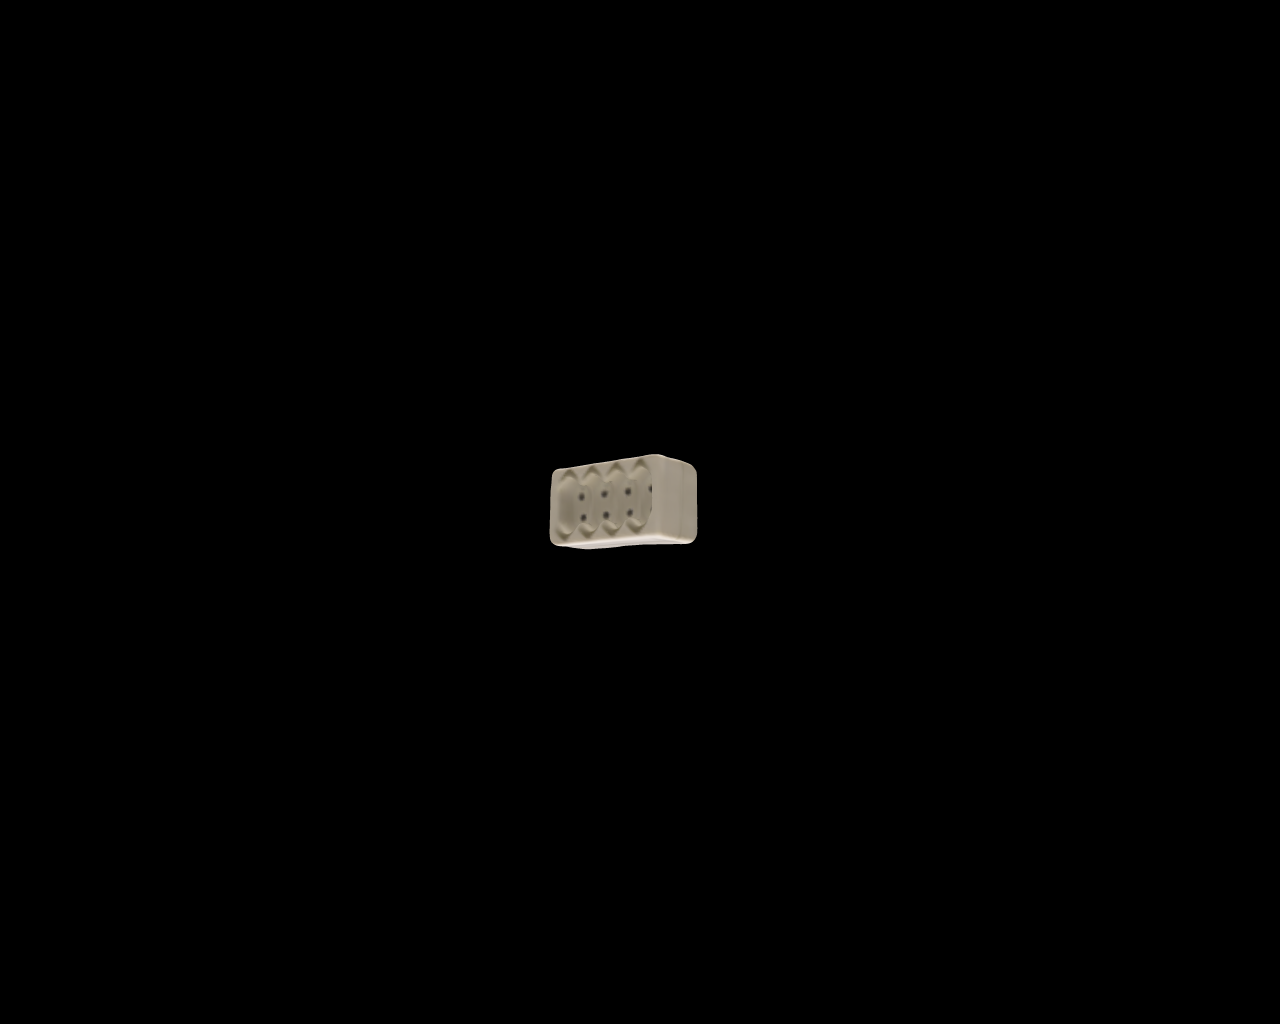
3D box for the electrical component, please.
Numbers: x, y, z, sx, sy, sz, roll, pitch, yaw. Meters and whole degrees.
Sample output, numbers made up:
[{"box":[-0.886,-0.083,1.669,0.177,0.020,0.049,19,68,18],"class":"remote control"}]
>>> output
[{"box":[0.001,-0.003,0.650,0.083,0.047,0.076,-5,-9,36],"class":"electrical component"}]
